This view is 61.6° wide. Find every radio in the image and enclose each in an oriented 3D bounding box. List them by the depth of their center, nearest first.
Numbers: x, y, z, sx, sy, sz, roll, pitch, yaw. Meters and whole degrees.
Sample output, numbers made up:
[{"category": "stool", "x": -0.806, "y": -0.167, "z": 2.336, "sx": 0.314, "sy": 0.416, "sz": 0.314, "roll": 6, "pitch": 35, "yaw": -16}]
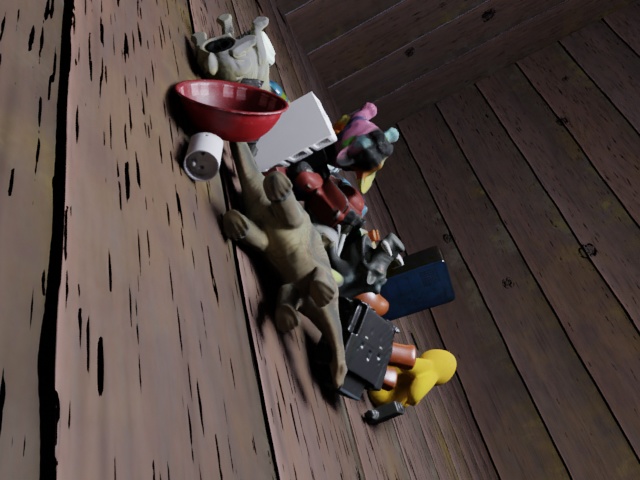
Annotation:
[{"category": "radio", "x": 0.216, "y": 0.117, "z": 1.347, "sx": 0.073, "sy": 0.230, "sz": 0.131, "roll": -84, "pitch": 151, "yaw": -60}]

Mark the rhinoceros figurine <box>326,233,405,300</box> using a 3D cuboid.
[{"category": "rhinoceros figurine", "x": 0.055, "y": 0.056, "z": 0.897, "sx": 0.112, "sy": 0.190, "sz": 0.073, "roll": 51, "pitch": 5, "yaw": 38}]

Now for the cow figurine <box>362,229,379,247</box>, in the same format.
[{"category": "cow figurine", "x": 0.078, "y": 0.011, "z": 1.287, "sx": 0.085, "sy": 0.127, "sz": 0.194, "roll": -9, "pitch": 88, "yaw": -77}]

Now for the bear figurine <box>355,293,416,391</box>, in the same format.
[{"category": "bear figurine", "x": 0.094, "y": 0.150, "z": 0.966, "sx": 0.132, "sy": 0.120, "sz": 0.196, "roll": 20, "pitch": 42, "yaw": -8}]

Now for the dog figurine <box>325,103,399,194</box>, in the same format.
[{"category": "dog figurine", "x": 0.065, "y": -0.166, "z": 1.047, "sx": 0.108, "sy": 0.192, "sz": 0.219, "roll": 50, "pitch": 36, "yaw": -20}]

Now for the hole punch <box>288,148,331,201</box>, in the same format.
[{"category": "hole punch", "x": -0.032, "y": -0.132, "z": 1.065, "sx": 0.092, "sy": 0.116, "sz": 0.142, "roll": 57, "pitch": 10, "yaw": -49}]

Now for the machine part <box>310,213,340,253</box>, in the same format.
[{"category": "machine part", "x": -0.002, "y": -0.003, "z": 1.025, "sx": 0.079, "sy": 0.079, "sz": 0.243, "roll": 62, "pitch": 11, "yaw": -13}]

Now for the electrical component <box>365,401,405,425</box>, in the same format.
[{"category": "electrical component", "x": 0.114, "y": 0.298, "z": 0.930, "sx": 0.094, "sy": 0.063, "sz": 0.021, "roll": 43, "pitch": 24, "yaw": -58}]

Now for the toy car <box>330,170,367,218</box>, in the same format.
[{"category": "toy car", "x": 0.035, "y": -0.104, "z": 1.370, "sx": 0.161, "sy": 0.109, "sz": 0.103, "roll": 46, "pitch": -5, "yaw": -25}]

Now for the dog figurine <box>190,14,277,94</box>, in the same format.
[{"category": "dog figurine", "x": -0.148, "y": -0.287, "z": 0.981, "sx": 0.172, "sy": 0.121, "sz": 0.190, "roll": -51, "pitch": 149, "yaw": -34}]

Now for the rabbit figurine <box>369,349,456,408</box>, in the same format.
[{"category": "rabbit figurine", "x": 0.176, "y": 0.255, "z": 1.033, "sx": 0.162, "sy": 0.173, "sz": 0.122, "roll": 42, "pitch": 29, "yaw": -71}]

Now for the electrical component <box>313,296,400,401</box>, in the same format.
[{"category": "electrical component", "x": 0.054, "y": 0.167, "z": 0.808, "sx": 0.114, "sy": 0.058, "sz": 0.134, "roll": 37, "pitch": 66, "yaw": -38}]

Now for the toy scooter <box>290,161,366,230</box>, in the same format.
[{"category": "toy scooter", "x": 0.030, "y": -0.064, "z": 0.973, "sx": 0.183, "sy": 0.075, "sz": 0.135, "roll": 27, "pitch": 21, "yaw": -46}]

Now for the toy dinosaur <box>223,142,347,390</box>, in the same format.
[{"category": "toy dinosaur", "x": -0.058, "y": -0.014, "z": 0.771, "sx": 0.198, "sy": 0.105, "sz": 0.471, "roll": 45, "pitch": 21, "yaw": -74}]

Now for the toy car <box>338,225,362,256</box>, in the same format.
[{"category": "toy car", "x": 0.049, "y": 0.035, "z": 1.117, "sx": 0.073, "sy": 0.056, "sz": 0.202, "roll": 48, "pitch": 41, "yaw": -29}]

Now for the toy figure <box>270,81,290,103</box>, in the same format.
[{"category": "toy figure", "x": -0.094, "y": -0.279, "z": 1.162, "sx": 0.082, "sy": 0.089, "sz": 0.180, "roll": -96, "pitch": 161, "yaw": -45}]

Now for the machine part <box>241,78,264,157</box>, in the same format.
[{"category": "machine part", "x": -0.119, "y": -0.207, "z": 0.929, "sx": 0.084, "sy": 0.039, "sz": 0.138, "roll": -66, "pitch": 160, "yaw": -69}]

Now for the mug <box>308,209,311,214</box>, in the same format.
[{"category": "mug", "x": 0.004, "y": -0.078, "z": 1.222, "sx": 0.109, "sy": 0.081, "sz": 0.107, "roll": 52, "pitch": 5, "yaw": -30}]
